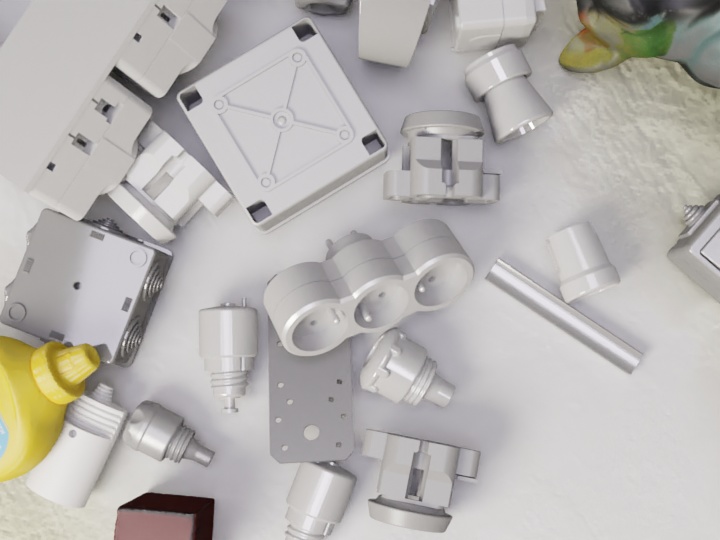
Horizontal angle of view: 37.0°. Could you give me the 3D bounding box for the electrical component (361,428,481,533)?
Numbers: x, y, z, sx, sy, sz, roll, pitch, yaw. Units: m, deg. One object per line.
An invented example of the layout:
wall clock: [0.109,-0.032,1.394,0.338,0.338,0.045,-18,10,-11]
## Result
electrical component: [0.037,0.142,0.720,0.078,0.058,0.057,11,83,2]

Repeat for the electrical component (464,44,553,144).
electrical component: [0.102,-0.122,0.744,0.045,0.045,0.055,-26,85,-1]

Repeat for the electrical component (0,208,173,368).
electrical component: [-0.188,0.012,0.737,0.100,0.048,0.099,20,87,2]

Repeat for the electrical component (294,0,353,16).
electrical component: [-0.024,-0.213,0.753,0.043,0.043,0.062,6,85,1]

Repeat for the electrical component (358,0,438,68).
electrical component: [0.020,-0.188,0.724,0.064,0.099,0.099,16,86,-4]

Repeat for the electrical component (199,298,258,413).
electrical component: [-0.090,0.058,0.737,0.040,0.040,0.078,-2,86,1]

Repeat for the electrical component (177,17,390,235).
electrical component: [-0.051,-0.098,0.739,0.109,0.056,0.108,-31,87,-1]

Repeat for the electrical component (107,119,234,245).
electrical component: [-0.135,-0.055,0.737,0.078,0.058,0.057,43,85,2]

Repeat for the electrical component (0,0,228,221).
electrical component: [-0.178,-0.137,0.718,0.105,0.060,0.186,31,87,36]

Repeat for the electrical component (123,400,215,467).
electrical component: [-0.129,0.116,0.736,0.061,0.035,0.035,27,87,0]

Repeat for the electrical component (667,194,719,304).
electrical component: [0.258,-0.012,0.725,0.096,0.061,0.061,42,88,3]

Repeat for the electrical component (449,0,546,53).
electrical component: [0.091,-0.205,0.742,0.061,0.061,0.096,-5,86,1]

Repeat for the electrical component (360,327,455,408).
electrical component: [0.034,0.072,0.732,0.062,0.048,0.048,30,87,-4]

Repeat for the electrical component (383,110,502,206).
electrical component: [0.056,-0.076,0.735,0.078,0.058,0.057,2,86,-8]

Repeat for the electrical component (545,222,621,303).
electrical component: [0.152,-0.006,0.738,0.040,0.040,0.046,-20,81,-1]

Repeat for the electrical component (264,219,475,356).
electrical component: [0.000,0.000,0.729,0.138,0.052,0.073,-20,49,-12]

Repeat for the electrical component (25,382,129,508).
electrical component: [-0.190,0.115,0.733,0.043,0.043,0.081,24,86,3]

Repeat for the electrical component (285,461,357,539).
electrical component: [-0.031,0.163,0.728,0.040,0.040,0.078,21,87,2]
